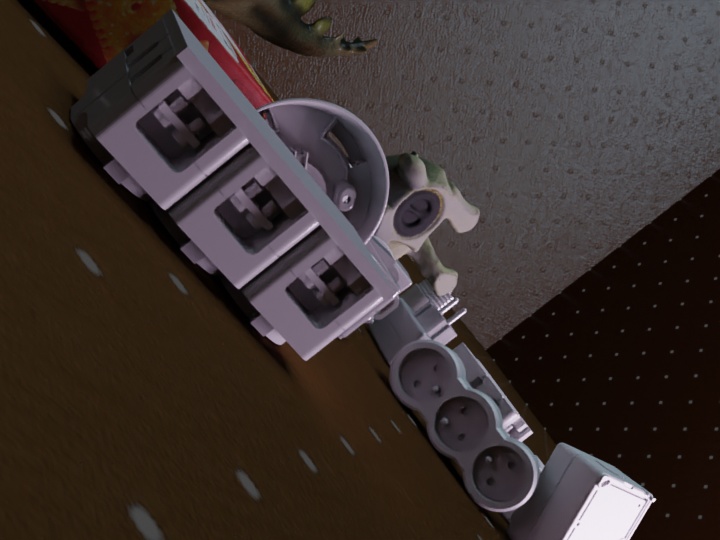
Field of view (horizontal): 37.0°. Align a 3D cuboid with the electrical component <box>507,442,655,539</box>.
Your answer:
[{"bbox_3d":[0.154,0.182,0.782,0.062,0.096,0.061,28,4,-32],"label":"electrical component"}]

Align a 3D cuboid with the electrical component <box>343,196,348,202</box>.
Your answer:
[{"bbox_3d":[-0.041,-0.033,0.653,0.044,0.065,0.044,33,9,-6],"label":"electrical component"}]

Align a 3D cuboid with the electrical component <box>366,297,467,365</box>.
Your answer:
[{"bbox_3d":[0.055,0.052,0.902,0.047,0.077,0.065,49,5,-31],"label":"electrical component"}]

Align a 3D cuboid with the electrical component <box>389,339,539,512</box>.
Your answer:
[{"bbox_3d":[0.079,0.114,0.793,0.138,0.052,0.074,53,4,14],"label":"electrical component"}]

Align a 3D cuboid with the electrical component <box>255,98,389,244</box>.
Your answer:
[{"bbox_3d":[-0.037,-0.045,0.585,0.099,0.099,0.064,50,-2,-17],"label":"electrical component"}]

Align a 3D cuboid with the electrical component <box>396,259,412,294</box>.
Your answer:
[{"bbox_3d":[0.013,-0.002,1.124,0.083,0.047,0.075,51,6,-17],"label":"electrical component"}]

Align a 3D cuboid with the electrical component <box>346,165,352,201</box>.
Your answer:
[{"bbox_3d":[-0.047,-0.066,0.878,0.121,0.079,0.063,32,42,-78],"label":"electrical component"}]

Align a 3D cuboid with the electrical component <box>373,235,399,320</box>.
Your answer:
[{"bbox_3d":[0.000,0.000,0.886,0.078,0.058,0.057,51,7,-6],"label":"electrical component"}]

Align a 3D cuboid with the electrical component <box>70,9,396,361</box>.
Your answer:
[{"bbox_3d":[-0.060,-0.037,0.507,0.150,0.062,0.089,50,5,-27],"label":"electrical component"}]

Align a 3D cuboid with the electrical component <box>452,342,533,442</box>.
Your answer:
[{"bbox_3d":[0.096,0.117,0.925,0.050,0.056,0.089,47,6,-49],"label":"electrical component"}]

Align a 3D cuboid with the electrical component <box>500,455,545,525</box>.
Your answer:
[{"bbox_3d":[0.148,0.197,0.867,0.076,0.047,0.066,53,4,5],"label":"electrical component"}]

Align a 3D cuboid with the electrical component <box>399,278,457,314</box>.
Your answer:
[{"bbox_3d":[0.062,0.036,1.079,0.043,0.081,0.043,51,4,-5],"label":"electrical component"}]

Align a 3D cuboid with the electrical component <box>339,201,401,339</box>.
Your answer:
[{"bbox_3d":[-0.013,-0.004,0.740,0.096,0.061,0.061,50,4,-19],"label":"electrical component"}]
